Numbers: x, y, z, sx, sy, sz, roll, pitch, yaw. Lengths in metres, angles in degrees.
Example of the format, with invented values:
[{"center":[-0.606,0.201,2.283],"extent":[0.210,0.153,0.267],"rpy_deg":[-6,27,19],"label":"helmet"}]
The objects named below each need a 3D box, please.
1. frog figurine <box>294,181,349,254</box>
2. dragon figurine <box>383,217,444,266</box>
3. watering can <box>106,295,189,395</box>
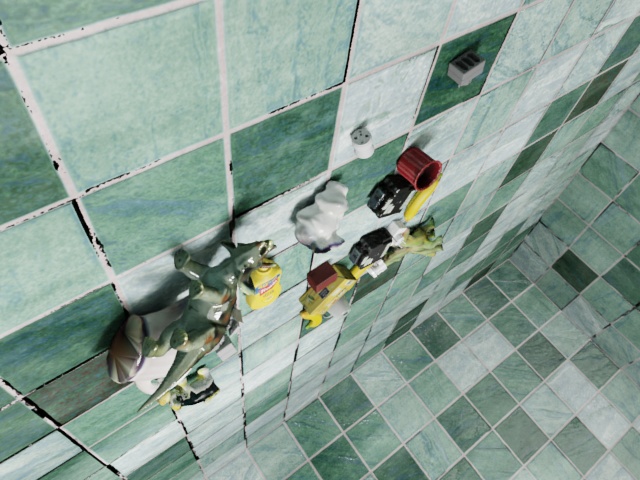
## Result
[{"center":[0.004,-0.061,1.203],"extent":[0.138,0.123,0.158],"rpy_deg":[-8,106,-37],"label":"frog figurine"},{"center":[0.323,0.034,1.876],"extent":[0.243,0.124,0.403],"rpy_deg":[-22,154,1],"label":"dragon figurine"},{"center":[-0.326,0.193,1.119],"extent":[0.224,0.105,0.345],"rpy_deg":[9,109,-53],"label":"watering can"}]
